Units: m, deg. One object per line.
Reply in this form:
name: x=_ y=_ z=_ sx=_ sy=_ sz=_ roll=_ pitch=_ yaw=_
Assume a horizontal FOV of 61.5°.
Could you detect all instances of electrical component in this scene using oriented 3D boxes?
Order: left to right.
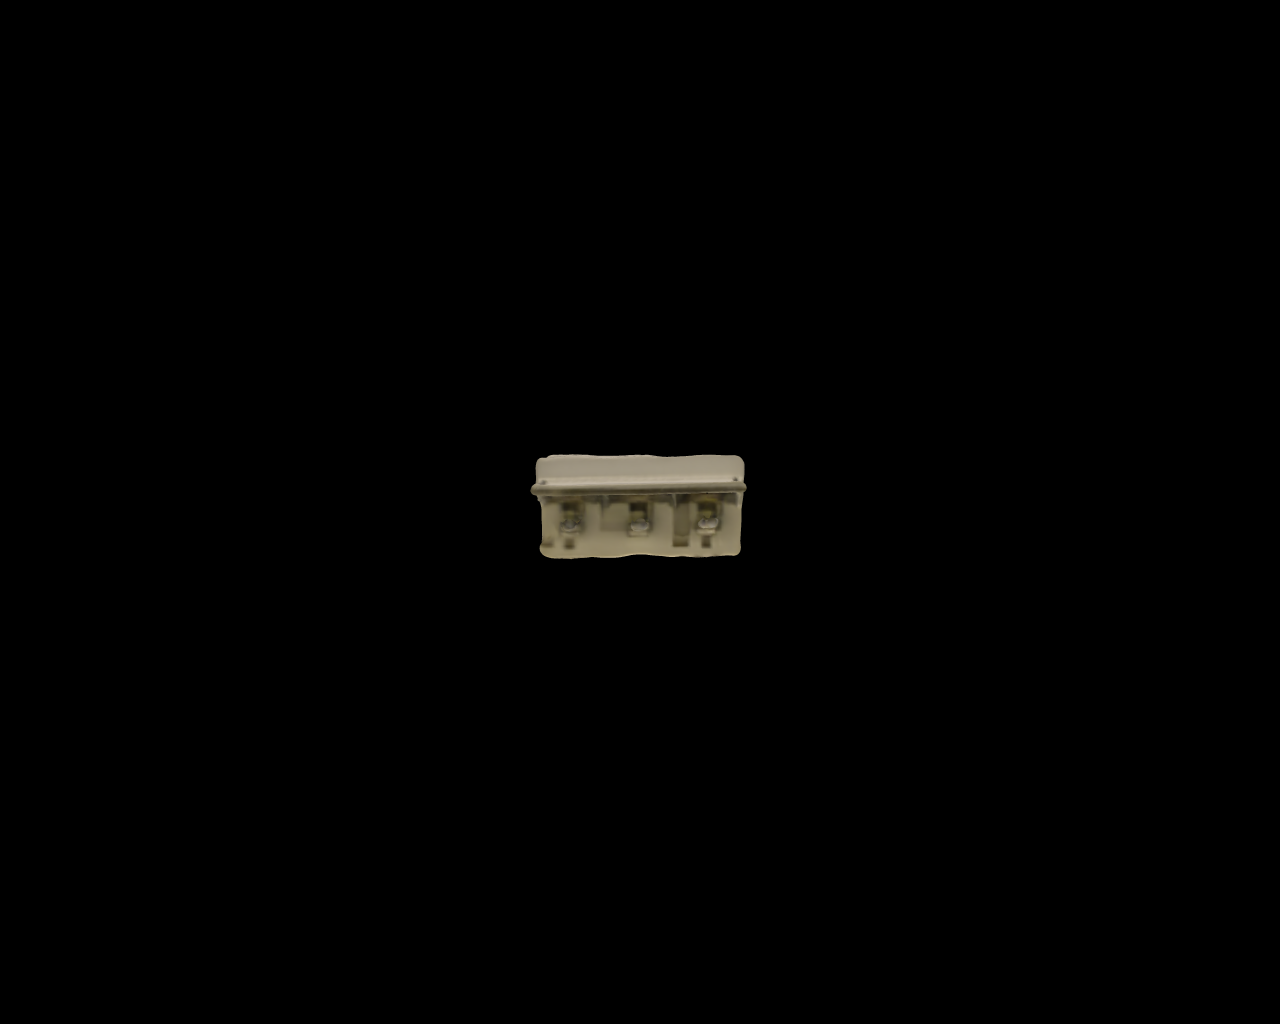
electrical component: x=0.001 y=-0.003 z=0.650 sx=0.121 sy=0.063 sz=0.079 roll=0 pitch=4 yaw=2
